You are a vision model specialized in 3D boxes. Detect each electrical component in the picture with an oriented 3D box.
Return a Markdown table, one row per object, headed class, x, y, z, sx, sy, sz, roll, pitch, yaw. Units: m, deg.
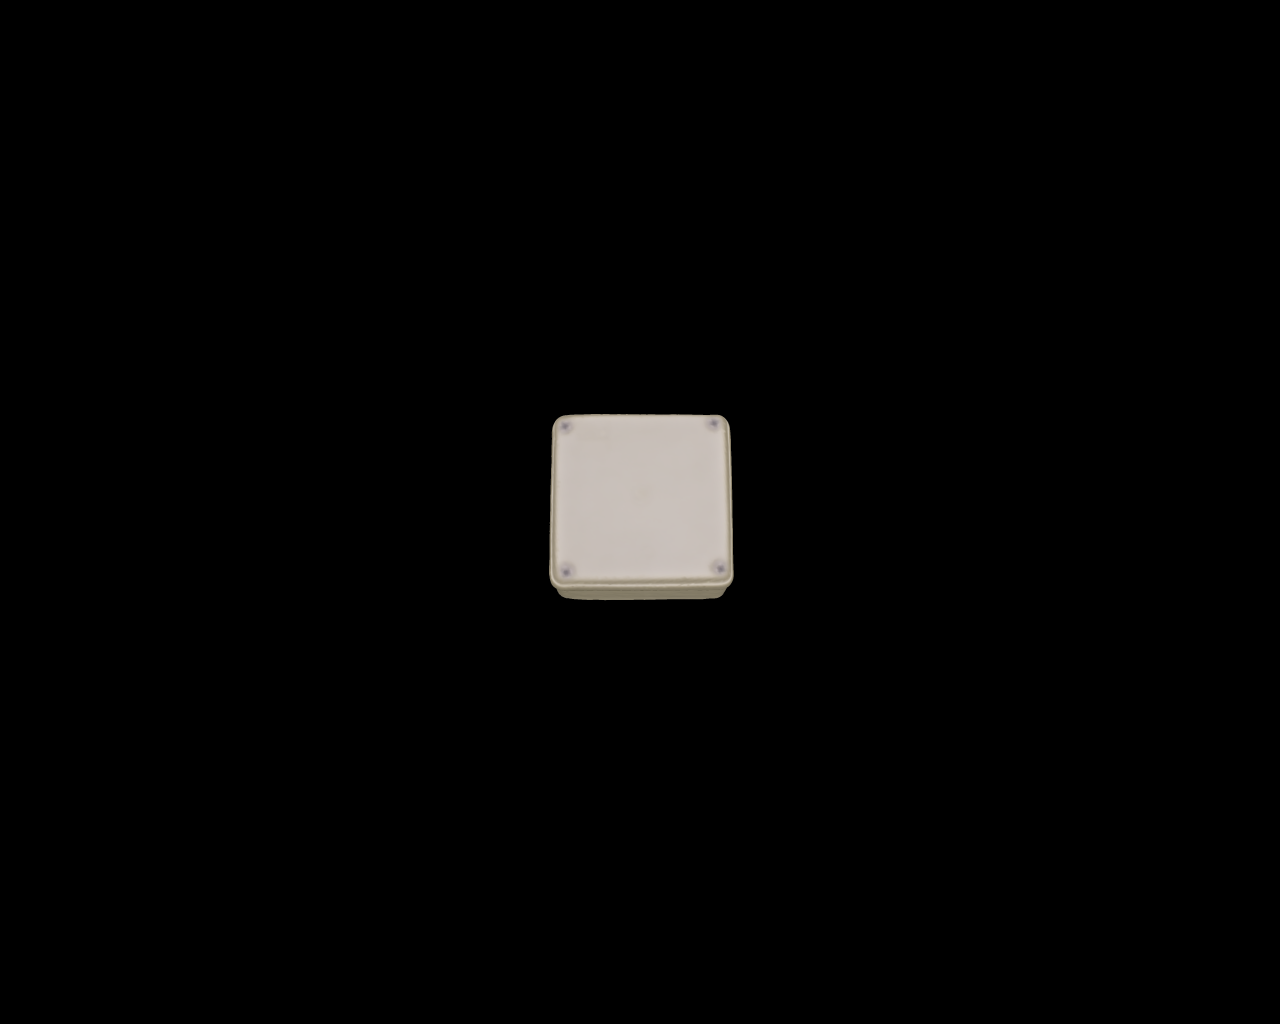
| class | x | y | z | sx | sy | sz | roll | pitch | yaw |
| --- | --- | --- | --- | --- | --- | --- | --- | --- | --- |
| electrical component | 0.001 | -0.003 | 0.650 | 0.109 | 0.109 | 0.056 | 0 | -15 | 0 |
